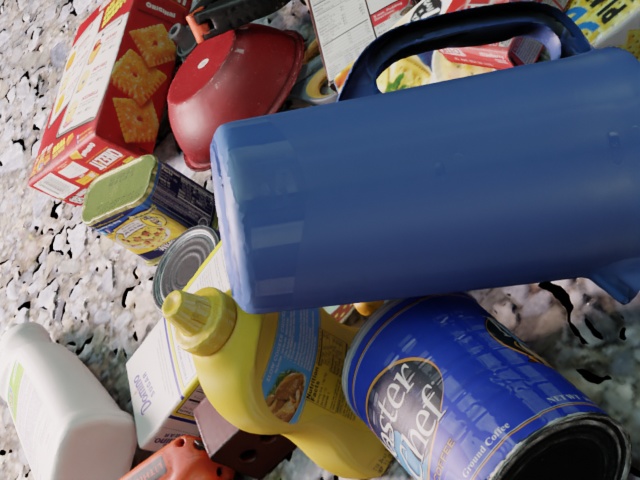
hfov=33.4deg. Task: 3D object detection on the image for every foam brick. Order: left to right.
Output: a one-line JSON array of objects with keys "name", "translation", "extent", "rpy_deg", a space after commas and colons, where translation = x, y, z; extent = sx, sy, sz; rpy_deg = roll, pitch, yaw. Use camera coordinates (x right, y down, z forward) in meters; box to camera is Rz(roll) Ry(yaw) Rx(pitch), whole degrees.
[{"name": "foam brick", "translation": [-0.043, 0.124, 0.767], "extent": [0.078, 0.053, 0.051], "rpy_deg": [-46, 40, 14]}]

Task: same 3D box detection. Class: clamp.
[{"name": "clamp", "translation": [-0.028, -0.242, 0.963], "extent": [0.209, 0.036, 0.165], "rpy_deg": [-42, 35, -26]}]

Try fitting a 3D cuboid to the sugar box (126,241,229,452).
[{"name": "sugar box", "translation": [-0.085, 0.077, 0.825], "extent": [0.176, 0.048, 0.093], "rpy_deg": [-52, 37, 28]}]

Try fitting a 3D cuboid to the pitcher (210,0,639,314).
[{"name": "pitcher", "translation": [0.062, -0.039, 0.609], "extent": [0.242, 0.145, 0.149], "rpy_deg": [-9, 32, -8]}]

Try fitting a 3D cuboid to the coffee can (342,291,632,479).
[{"name": "coffee can", "translation": [0.090, 0.102, 0.605], "extent": [0.103, 0.102, 0.140], "rpy_deg": [-52, 39, 5]}]

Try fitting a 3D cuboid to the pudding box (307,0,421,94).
[{"name": "pudding box", "translation": [0.043, -0.175, 0.880], "extent": [0.090, 0.039, 0.113], "rpy_deg": [-26, 49, 19]}]

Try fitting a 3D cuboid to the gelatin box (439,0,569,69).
[{"name": "gelatin box", "translation": [0.122, -0.156, 0.699], "extent": [0.073, 0.030, 0.089], "rpy_deg": [23, 82, 49]}]

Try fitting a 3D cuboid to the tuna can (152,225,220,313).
[{"name": "tuna can", "translation": [-0.103, 0.031, 0.907], "extent": [0.086, 0.033, 0.086], "rpy_deg": [-26, 48, 32]}]

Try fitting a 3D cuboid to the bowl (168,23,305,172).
[{"name": "bowl", "translation": [-0.089, -0.143, 0.973], "extent": [0.162, 0.055, 0.162], "rpy_deg": [-35, 33, 27]}]

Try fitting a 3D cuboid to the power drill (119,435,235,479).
[{"name": "power drill", "translation": [-0.104, 0.247, 0.744], "extent": [0.185, 0.057, 0.188], "rpy_deg": [-36, 46, 18]}]

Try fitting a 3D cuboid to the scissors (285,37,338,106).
[{"name": "scissors", "translation": [-0.033, -0.121, 0.953], "extent": [0.202, 0.016, 0.096], "rpy_deg": [-39, 42, 20]}]

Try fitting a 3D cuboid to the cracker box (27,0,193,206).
[{"name": "cracker box", "translation": [-0.214, -0.157, 1.104], "extent": [0.164, 0.072, 0.213], "rpy_deg": [-24, 47, 49]}]

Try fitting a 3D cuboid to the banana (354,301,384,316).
[{"name": "banana", "translation": [0.005, -0.015, 0.788], "extent": [0.069, 0.037, 0.198], "rpy_deg": [-49, 43, -1]}]

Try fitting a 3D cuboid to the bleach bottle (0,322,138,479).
[{"name": "bleach bottle", "translation": [-0.237, 0.135, 0.940], "extent": [0.251, 0.068, 0.103], "rpy_deg": [40, 118, 52]}]

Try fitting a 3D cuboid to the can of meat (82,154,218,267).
[{"name": "can of meat", "translation": [-0.152, -0.027, 0.957], "extent": [0.102, 0.083, 0.057], "rpy_deg": [-20, 51, 37]}]

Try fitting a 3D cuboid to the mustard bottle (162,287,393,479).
[{"name": "mustard bottle", "translation": [-0.022, 0.078, 0.667], "extent": [0.058, 0.191, 0.096], "rpy_deg": [-10, 57, 42]}]
